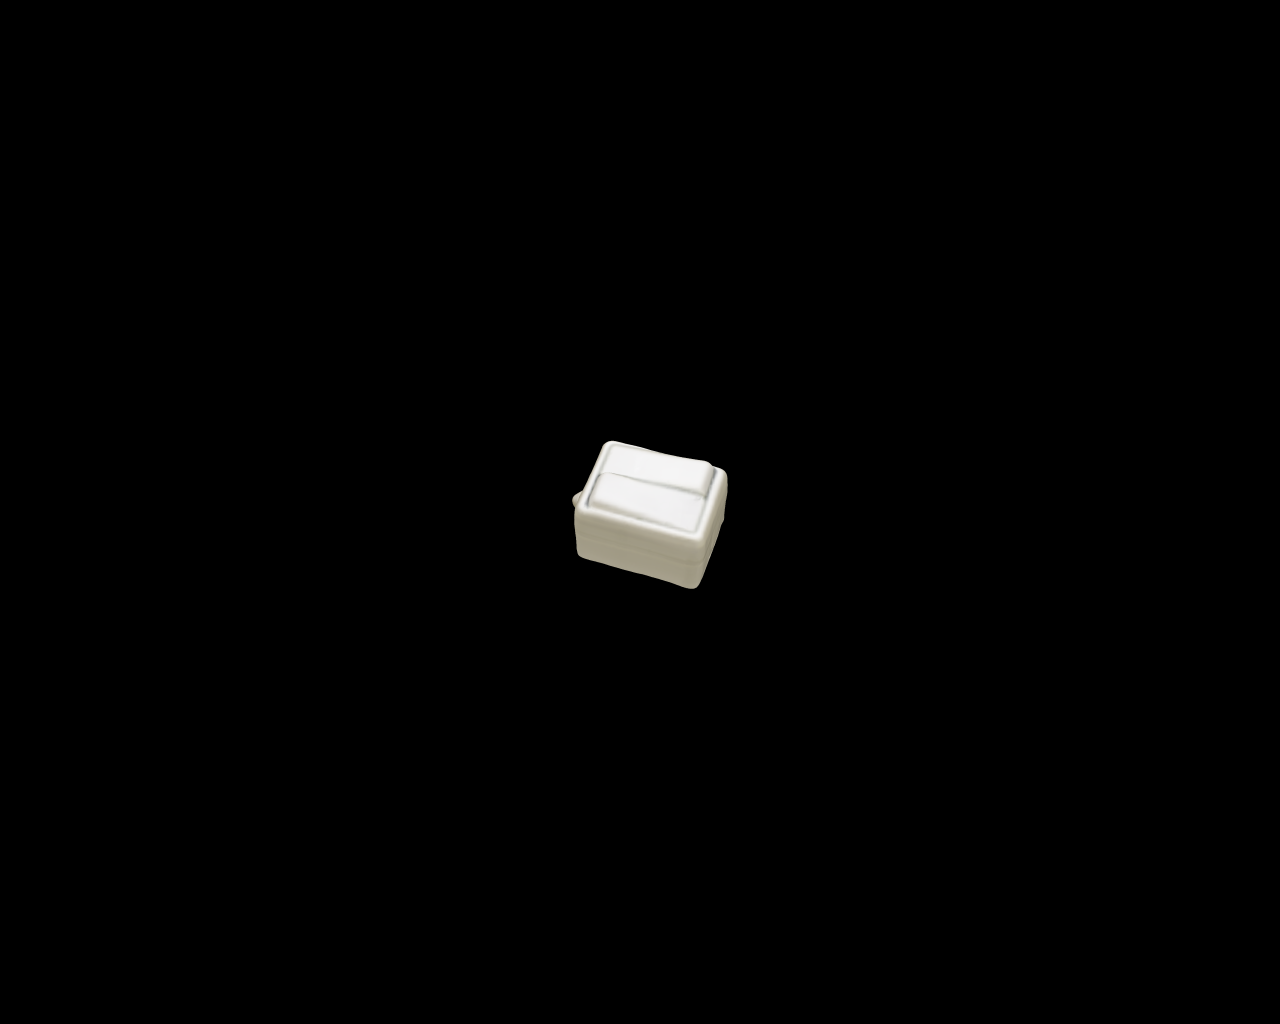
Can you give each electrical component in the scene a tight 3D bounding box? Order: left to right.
[{"bbox_3d":[0.001,-0.003,0.650,0.096,0.062,0.061,15,-35,11],"label":"electrical component"}]
